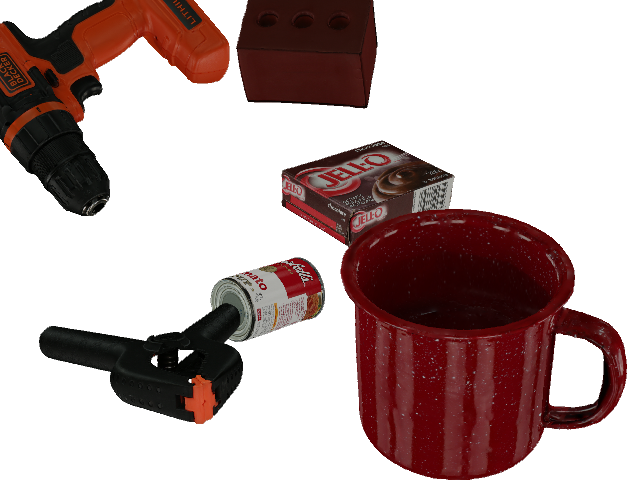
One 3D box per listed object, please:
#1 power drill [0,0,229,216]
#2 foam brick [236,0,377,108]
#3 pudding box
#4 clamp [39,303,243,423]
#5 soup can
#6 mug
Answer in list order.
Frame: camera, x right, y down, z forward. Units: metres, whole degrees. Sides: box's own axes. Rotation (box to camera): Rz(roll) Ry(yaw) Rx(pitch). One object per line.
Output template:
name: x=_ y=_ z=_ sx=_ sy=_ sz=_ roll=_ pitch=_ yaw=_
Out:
power drill: x=-0.164 y=-0.123 z=0.813 sx=0.187 sy=0.184 sz=0.057 roll=-32 pitch=-15 yaw=-29
foam brick: x=-0.007 y=-0.118 z=0.653 sx=0.078 sy=0.053 sz=0.051 roll=4 pitch=-30 yaw=11
pudding box: x=0.038 y=-0.040 z=0.870 sx=0.113 sy=0.039 sz=0.090 roll=-18 pitch=35 yaw=-35
clamp: x=-0.106 y=0.086 z=0.799 sx=0.164 sy=0.036 sz=0.210 roll=-10 pitch=14 yaw=-27
soup can: x=-0.055 y=0.061 z=1.103 sx=0.102 sy=0.068 sz=0.069 roll=-15 pitch=10 yaw=-43
mug: x=0.067 y=0.046 z=0.443 sx=0.117 sy=0.081 sz=0.093 roll=10 pitch=34 yaw=19
